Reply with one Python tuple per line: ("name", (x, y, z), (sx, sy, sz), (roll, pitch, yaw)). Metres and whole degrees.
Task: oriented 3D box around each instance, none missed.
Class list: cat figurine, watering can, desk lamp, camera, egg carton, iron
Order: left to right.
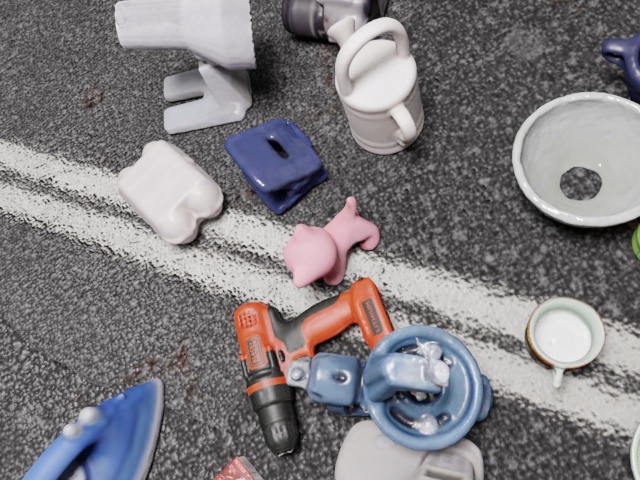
("iron", (-0.281, 0.265, 0.646), (0.118, 0.142, 0.258), (24, 78, 21))
("egg carton", (-0.205, -0.067, 0.788), (0.150, 0.069, 0.107), (39, 84, 23))
("desk lamp", (-0.158, -0.248, 0.763), (0.203, 0.214, 0.118), (-11, 68, 10))
("cat figurine", (0.006, 0.002, 0.683), (0.067, 0.118, 0.128), (39, 83, 23))
("camera", (0.020, -0.341, 0.815), (0.136, 0.101, 0.143), (12, 74, 18))
("watering can", (0.064, -0.197, 0.700), (0.172, 0.194, 0.101), (37, 82, 23))

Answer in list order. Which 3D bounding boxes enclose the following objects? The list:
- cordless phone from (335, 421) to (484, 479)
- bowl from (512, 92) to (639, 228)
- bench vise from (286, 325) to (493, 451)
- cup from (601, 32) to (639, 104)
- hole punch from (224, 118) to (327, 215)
("cordless phone", (0.081, 0.223, 0.547), (0.147, 0.185, 0.094), (4, 71, 16))
("bowl", (0.306, -0.081, 0.663), (0.167, 0.075, 0.167), (-5, 69, 12))
("bench vise", (0.063, 0.149, 0.559), (0.207, 0.220, 0.121), (-15, 67, 8))
("cup", (0.384, -0.191, 0.672), (0.117, 0.095, 0.092), (23, 77, 21))
("hole punch", (-0.057, -0.109, 0.754), (0.101, 0.091, 0.108), (-39, 66, -2))
